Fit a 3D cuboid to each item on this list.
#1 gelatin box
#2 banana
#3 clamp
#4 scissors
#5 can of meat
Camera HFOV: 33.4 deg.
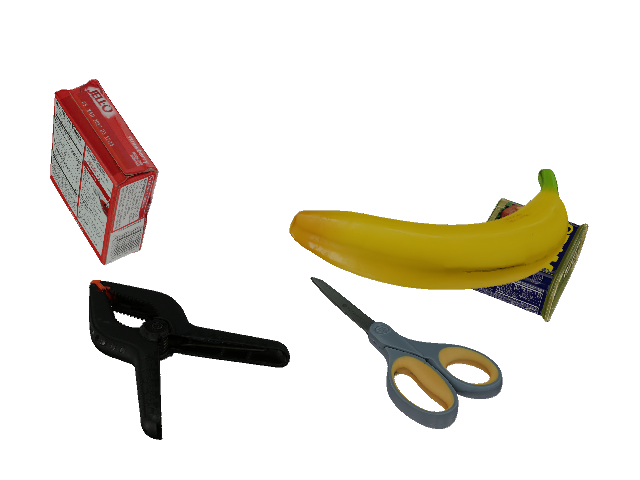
[{"bbox_3d":[-0.131,-0.040,0.637,0.030,0.073,0.089,-24,-23,-29],"label":"gelatin box"},{"bbox_3d":[0.078,0.000,0.617,0.197,0.037,0.070,-9,42,-32],"label":"banana"},{"bbox_3d":[-0.143,0.093,1.011,0.164,0.036,0.210,-20,41,-34],"label":"clamp"},{"bbox_3d":[0.068,0.075,0.831,0.096,0.016,0.202,-8,32,-17],"label":"scissors"},{"bbox_3d":[0.187,0.015,0.976,0.084,0.057,0.102,21,47,18],"label":"can of meat"}]
